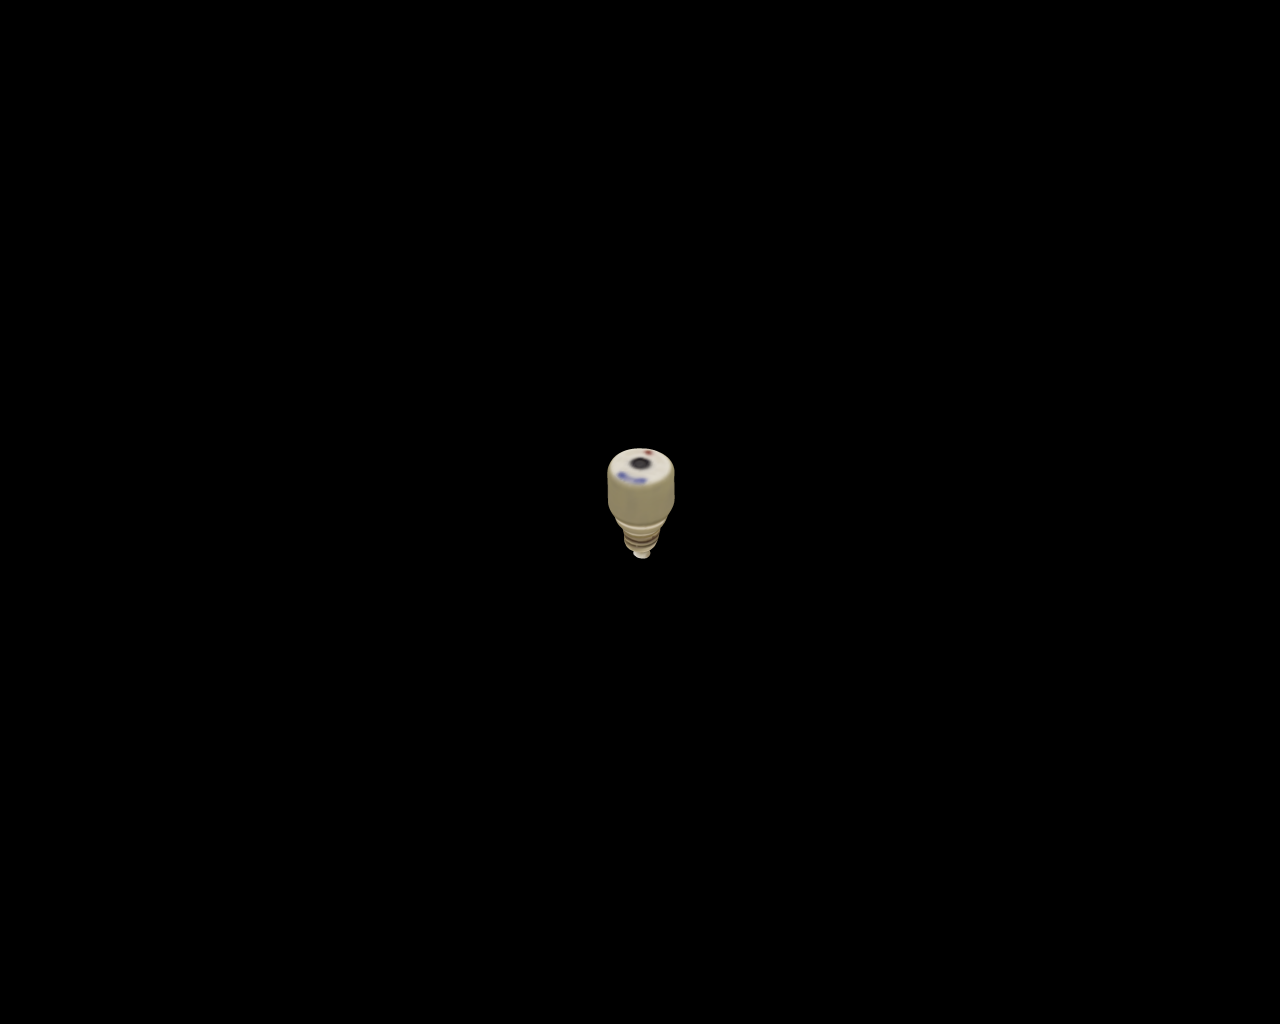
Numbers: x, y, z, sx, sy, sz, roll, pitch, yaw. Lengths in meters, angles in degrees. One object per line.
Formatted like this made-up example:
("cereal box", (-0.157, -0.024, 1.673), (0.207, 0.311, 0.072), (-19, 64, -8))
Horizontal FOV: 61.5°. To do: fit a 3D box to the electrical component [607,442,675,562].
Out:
("electrical component", (0.001, -0.003, 0.650), (0.040, 0.078, 0.040), (0, 39, 0))
